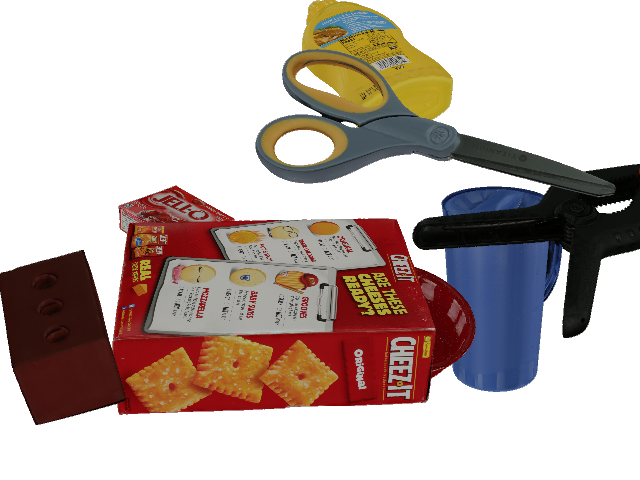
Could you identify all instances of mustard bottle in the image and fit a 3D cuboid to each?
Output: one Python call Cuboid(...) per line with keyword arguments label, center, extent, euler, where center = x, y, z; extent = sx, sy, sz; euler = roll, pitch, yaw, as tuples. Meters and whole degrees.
Cuboid(label="mustard bottle", center=(0.037, -0.174, 0.998), extent=(0.096, 0.058, 0.192), euler=(-19, 45, -18))

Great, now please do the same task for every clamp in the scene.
Cuboid(label="clamp", center=(0.200, -0.004, 0.820), extent=(0.209, 0.036, 0.165), euler=(-22, 40, -23))

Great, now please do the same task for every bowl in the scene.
Cuboid(label="bowl", center=(0.063, 0.089, 1.013), extent=(0.162, 0.055, 0.162), euler=(4, 37, -3))

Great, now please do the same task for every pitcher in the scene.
Cuboid(label="pitcher", center=(0.228, 0.058, 1.339), extent=(0.149, 0.243, 0.145), euler=(1, 21, 12))

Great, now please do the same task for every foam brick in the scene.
Cuboid(label="foam brick", center=(-0.147, 0.054, 0.602), extent=(0.053, 0.051, 0.078), euler=(-16, 43, -12))

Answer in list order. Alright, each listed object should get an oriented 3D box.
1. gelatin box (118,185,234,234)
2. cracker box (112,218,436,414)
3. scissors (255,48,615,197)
Cuboid(label="gelatin box", center=(-0.140, -0.017, 1.031), extent=(0.089, 0.030, 0.073), euler=(30, 37, 34))
Cuboid(label="cracker box", center=(-0.038, 0.051, 0.779), extent=(0.213, 0.072, 0.164), euler=(-1, 29, -6))
Cuboid(label="scissors", center=(0.048, -0.044, 0.582), extent=(0.202, 0.096, 0.016), euler=(34, -19, 26))
